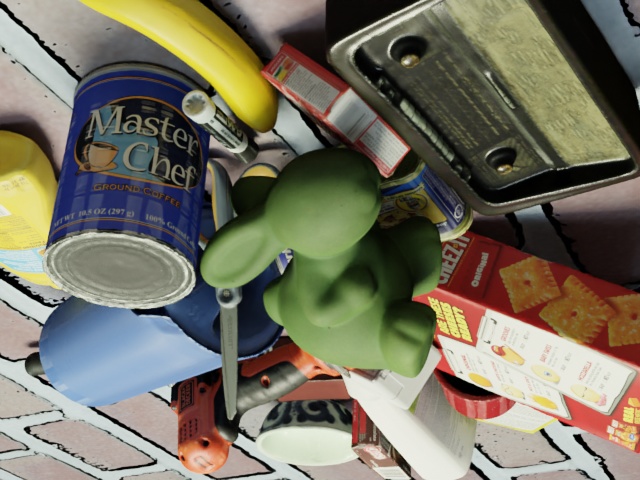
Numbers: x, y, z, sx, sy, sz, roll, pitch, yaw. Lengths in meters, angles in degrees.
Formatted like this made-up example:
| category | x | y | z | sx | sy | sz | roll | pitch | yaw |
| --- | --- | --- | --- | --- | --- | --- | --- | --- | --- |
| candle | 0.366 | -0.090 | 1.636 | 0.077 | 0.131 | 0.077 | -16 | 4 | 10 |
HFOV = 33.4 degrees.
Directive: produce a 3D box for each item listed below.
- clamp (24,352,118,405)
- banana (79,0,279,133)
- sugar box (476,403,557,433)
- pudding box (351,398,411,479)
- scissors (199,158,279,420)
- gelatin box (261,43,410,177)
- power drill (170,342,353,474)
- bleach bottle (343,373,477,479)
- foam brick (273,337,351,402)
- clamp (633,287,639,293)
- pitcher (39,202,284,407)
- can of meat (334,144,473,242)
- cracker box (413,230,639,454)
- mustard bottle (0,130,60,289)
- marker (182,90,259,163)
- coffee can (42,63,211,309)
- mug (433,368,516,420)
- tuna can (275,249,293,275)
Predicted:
| category | x | y | z | sx | sy | sz | roll | pitch | yaw |
| --- | --- | --- | --- | --- | --- | --- | --- | --- | --- |
| clamp | -0.227 | 0.123 | 1.114 | 0.120 | 0.039 | 0.172 | 18 | 141 | -33 |
| banana | -0.084 | -0.128 | 0.698 | 0.197 | 0.037 | 0.070 | 33 | 164 | -36 |
| sugar box | 0.238 | 0.145 | 1.111 | 0.093 | 0.048 | 0.176 | 17 | 142 | -23 |
| pudding box | 0.069 | 0.205 | 1.177 | 0.039 | 0.090 | 0.113 | -7 | 148 | 18 |
| scissors | -0.054 | 0.028 | 0.814 | 0.096 | 0.202 | 0.016 | -18 | 174 | 18 |
| gelatin box | 0.011 | -0.085 | 0.713 | 0.030 | 0.073 | 0.089 | -51 | 141 | 2 |
| power drill | -0.057 | 0.106 | 0.986 | 0.188 | 0.184 | 0.057 | -35 | 124 | 19 |
| bleach bottle | 0.084 | 0.152 | 1.101 | 0.068 | 0.102 | 0.250 | -10 | 138 | 28 |
| foam brick | -0.008 | 0.132 | 1.099 | 0.078 | 0.053 | 0.051 | -4 | 148 | 8 |
| clamp | 0.363 | 0.024 | 0.909 | 0.210 | 0.036 | 0.164 | 3 | 149 | -1 |
| pitcher | -0.140 | 0.068 | 0.947 | 0.149 | 0.145 | 0.243 | 36 | 141 | -25 |
| can of meat | 0.053 | -0.036 | 0.815 | 0.102 | 0.057 | 0.083 | -16 | 142 | 26 |
| cracker box | 0.192 | 0.084 | 0.914 | 0.214 | 0.072 | 0.164 | 22 | 154 | 22 |
| mustard bottle | -0.238 | -0.012 | 0.872 | 0.096 | 0.058 | 0.191 | -5 | 148 | 12 |
| marker | -0.068 | -0.078 | 0.756 | 0.020 | 0.020 | 0.121 | -6 | 168 | 13 |
| coffee can | -0.131 | -0.037 | 0.745 | 0.103 | 0.140 | 0.103 | 2 | 149 | 1 |
| mug | 0.148 | 0.122 | 1.049 | 0.117 | 0.093 | 0.081 | 26 | 161 | 22 |
| tuna can | -0.006 | 0.001 | 0.851 | 0.034 | 0.086 | 0.086 | -15 | 145 | 23 |
